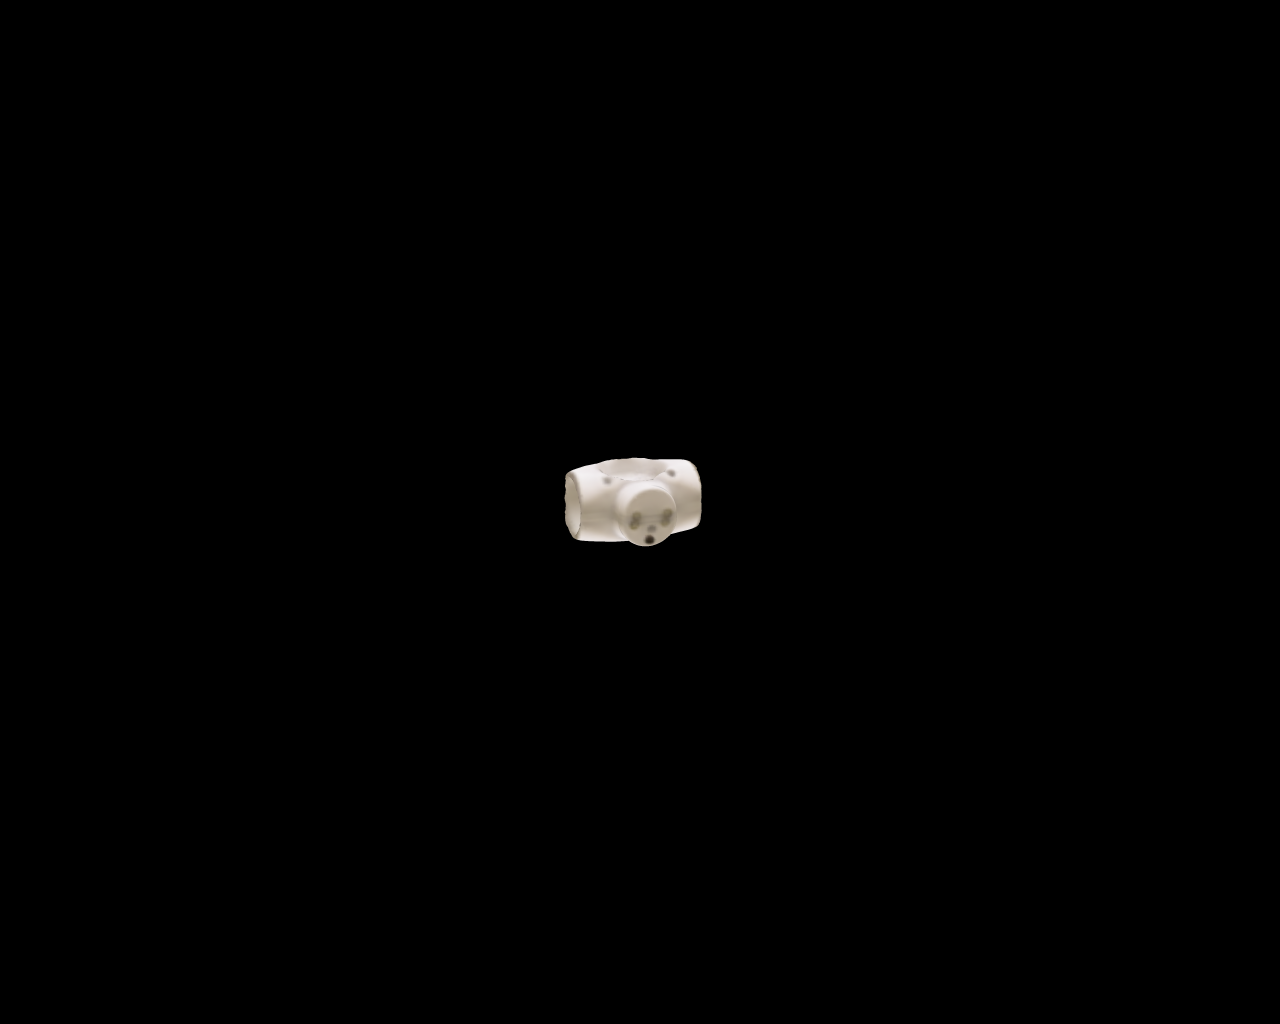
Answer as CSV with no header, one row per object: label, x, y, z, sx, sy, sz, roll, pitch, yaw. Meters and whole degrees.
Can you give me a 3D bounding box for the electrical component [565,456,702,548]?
electrical component,0.001,-0.003,0.650,0.077,0.044,0.079,-6,20,-16
